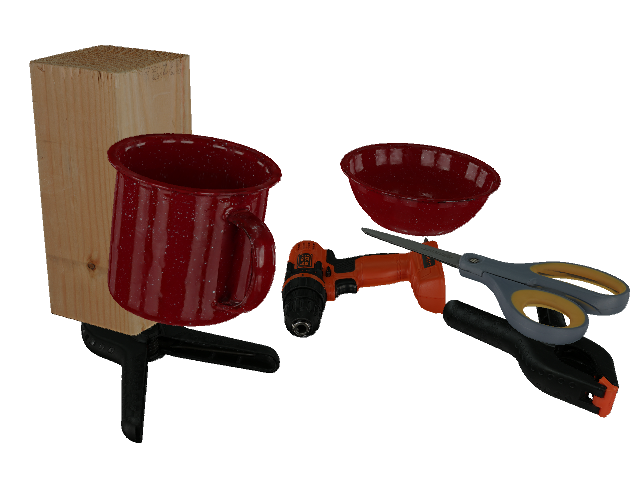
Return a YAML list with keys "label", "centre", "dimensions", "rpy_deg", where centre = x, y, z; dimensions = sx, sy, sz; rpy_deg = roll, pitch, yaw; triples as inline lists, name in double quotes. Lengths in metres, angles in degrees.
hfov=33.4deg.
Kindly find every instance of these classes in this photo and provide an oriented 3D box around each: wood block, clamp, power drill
- label: "wood block"
  centre: [-0.161, -0.043, 0.845]
  dimensions: [0.091, 0.206, 0.090]
  rpy_deg: [12, 23, 27]
- label: "clamp"
  centre: [-0.151, 0.094, 1.003]
  dimensions: [0.164, 0.036, 0.210]
  rpy_deg: [-18, 40, -30]
- label: "clamp"
  centre: [0.202, 0.088, 0.928]
  dimensions: [0.120, 0.039, 0.172]
  rpy_deg: [-20, 41, -30]
- label: "power drill"
  centre: [0.049, 0.052, 1.239]
  dimensions: [0.187, 0.057, 0.184]
  rpy_deg: [-1, 28, 2]

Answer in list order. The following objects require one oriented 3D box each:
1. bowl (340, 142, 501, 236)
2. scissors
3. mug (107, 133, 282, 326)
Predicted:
- label: "bowl"
  centre: [0.098, -0.047, 1.080]
  dimensions: [0.162, 0.055, 0.162]
  rpy_deg: [4, 24, -2]
- label: "scissors"
  centre: [0.108, 0.029, 0.737]
  dimensions: [0.202, 0.016, 0.096]
  rpy_deg: [10, 31, 20]
- label: "mug"
  centre: [-0.064, -0.001, 0.575]
  dimensions: [0.093, 0.081, 0.117]
  rpy_deg: [-12, 30, -43]
